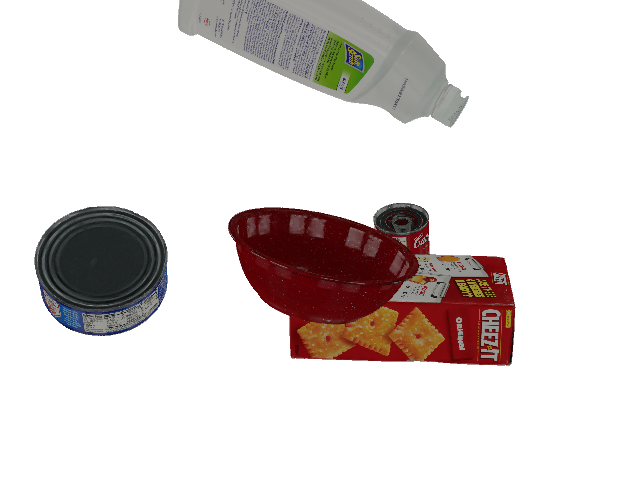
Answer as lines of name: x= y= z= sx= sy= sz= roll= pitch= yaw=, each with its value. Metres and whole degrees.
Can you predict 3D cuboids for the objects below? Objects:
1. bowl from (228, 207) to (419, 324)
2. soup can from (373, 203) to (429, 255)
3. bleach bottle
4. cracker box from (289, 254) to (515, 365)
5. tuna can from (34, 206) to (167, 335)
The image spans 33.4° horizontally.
bowl: x=-0.002 y=0.026 z=0.887 sx=0.162 sy=0.055 sz=0.162 roll=11 pitch=18 yaw=-4
soup can: x=0.102 y=0.014 z=1.327 sx=0.068 sy=0.102 sz=0.068 roll=-4 pitch=34 yaw=2
bleach bottle: x=0.004 y=-0.162 z=0.886 sx=0.251 sy=0.068 sz=0.103 roll=31 pitch=-35 yaw=8
cracker box: x=0.084 y=0.067 z=1.086 sx=0.214 sy=0.072 sz=0.164 roll=2 pitch=16 yaw=6
tuna can: x=-0.144 y=0.020 z=0.709 sx=0.086 sy=0.086 sz=0.034 roll=0 pitch=-38 yaw=-6
